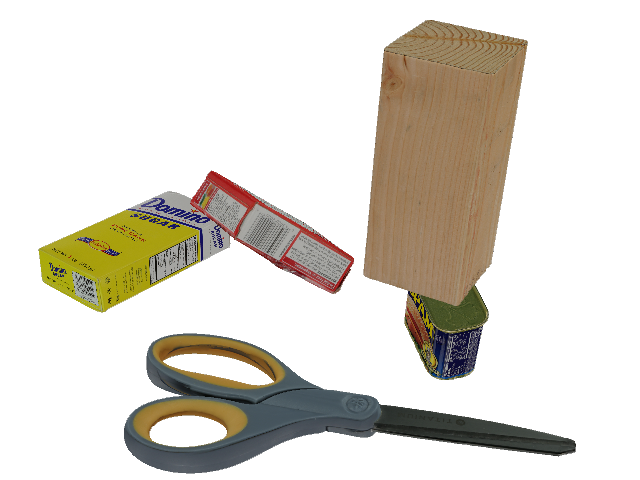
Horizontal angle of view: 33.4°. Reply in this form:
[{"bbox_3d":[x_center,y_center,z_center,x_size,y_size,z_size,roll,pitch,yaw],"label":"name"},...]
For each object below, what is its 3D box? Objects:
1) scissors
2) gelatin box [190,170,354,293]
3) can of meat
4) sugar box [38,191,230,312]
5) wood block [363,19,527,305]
[{"bbox_3d":[0.001,0.086,0.469,0.202,0.016,0.096,15,34,22],"label":"scissors"},{"bbox_3d":[-0.031,-0.005,0.688,0.089,0.030,0.073,31,3,-35],"label":"gelatin box"},{"bbox_3d":[0.121,0.076,1.060,0.057,0.102,0.084,-11,-43,-12],"label":"can of meat"},{"bbox_3d":[-0.184,0.007,1.078,0.093,0.048,0.175,23,38,33],"label":"sugar box"},{"bbox_3d":[0.100,-0.064,0.880,0.091,0.206,0.090,18,33,22],"label":"wood block"}]
